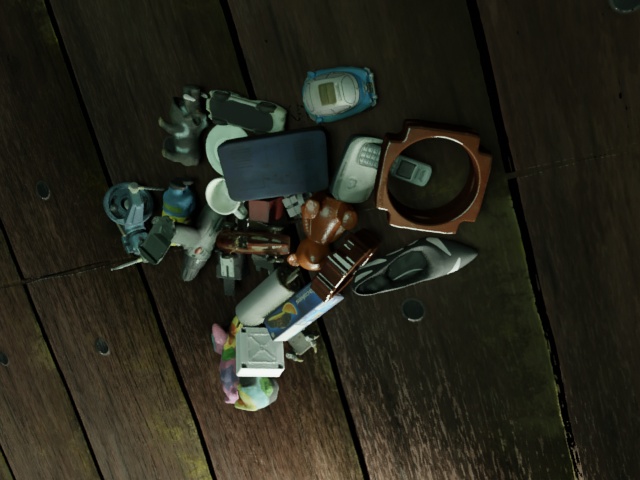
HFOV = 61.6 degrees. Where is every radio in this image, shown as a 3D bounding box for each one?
[{"bbox_3d":[-0.093,-0.161,1.149,0.230,0.073,0.131,-7,107,5],"label":"radio"}]

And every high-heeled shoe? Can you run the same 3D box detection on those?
[{"bbox_3d":[0.186,0.059,1.092,0.249,0.145,0.086,-14,101,29],"label":"high-heeled shoe"}]

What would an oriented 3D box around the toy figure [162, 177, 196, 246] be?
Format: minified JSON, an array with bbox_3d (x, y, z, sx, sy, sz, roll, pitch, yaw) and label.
[{"bbox_3d":[-0.354,-0.069,1.336,0.089,0.082,0.180,31,126,35],"label":"toy figure"}]

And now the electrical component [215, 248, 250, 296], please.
[{"bbox_3d":[-0.217,0.075,1.336,0.075,0.048,0.119,2,107,24],"label":"electrical component"}]

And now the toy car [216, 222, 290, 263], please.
[{"bbox_3d":[-0.158,0.005,1.233,0.202,0.053,0.089,5,92,32],"label":"toy car"}]

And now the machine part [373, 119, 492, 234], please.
[{"bbox_3d":[0.210,-0.121,1.025,0.201,0.087,0.201,7,115,-1],"label":"machine part"}]

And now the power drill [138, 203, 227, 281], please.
[{"bbox_3d":[-0.325,0.014,1.277,0.086,0.207,0.232,42,108,26],"label":"power drill"}]

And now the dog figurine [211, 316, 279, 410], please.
[{"bbox_3d":[-0.201,0.304,1.360,0.192,0.108,0.219,-4,101,51],"label":"dog figurine"}]

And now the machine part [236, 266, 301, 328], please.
[{"bbox_3d":[-0.127,0.140,1.300,0.079,0.079,0.243,49,120,3],"label":"machine part"}]

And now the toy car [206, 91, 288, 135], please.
[{"bbox_3d":[-0.166,-0.281,1.198,0.202,0.056,0.073,19,120,19],"label":"toy car"}]

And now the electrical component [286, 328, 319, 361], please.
[{"bbox_3d":[-0.046,0.249,1.314,0.102,0.045,0.078,-37,90,29],"label":"electrical component"}]

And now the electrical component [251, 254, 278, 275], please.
[{"bbox_3d":[-0.134,0.047,1.286,0.063,0.021,0.093,19,141,18],"label":"electrical component"}]

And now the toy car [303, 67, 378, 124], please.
[{"bbox_3d":[0.028,-0.290,1.080,0.162,0.103,0.109,-2,106,27],"label":"toy car"}]

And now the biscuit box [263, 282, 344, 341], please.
[{"bbox_3d":[-0.040,0.161,1.260,0.202,0.059,0.063,-40,62,24],"label":"biscuit box"}]

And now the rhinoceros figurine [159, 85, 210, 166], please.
[{"bbox_3d":[-0.313,-0.267,1.258,0.112,0.073,0.190,16,113,21],"label":"rhinoceros figurine"}]

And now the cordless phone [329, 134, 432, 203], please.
[{"bbox_3d":[0.125,-0.129,1.103,0.184,0.089,0.146,22,114,4],"label":"cordless phone"}]

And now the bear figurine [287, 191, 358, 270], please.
[{"bbox_3d":[-0.002,-0.005,1.169,0.120,0.132,0.195,19,109,-5],"label":"bear figurine"}]

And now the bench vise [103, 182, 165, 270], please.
[{"bbox_3d":[-0.467,-0.061,1.339,0.240,0.129,0.223,-44,57,58],"label":"bench vise"}]

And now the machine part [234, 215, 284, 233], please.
[{"bbox_3d":[-0.149,-0.026,1.280,0.139,0.039,0.084,22,109,19],"label":"machine part"}]

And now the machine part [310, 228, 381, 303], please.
[{"bbox_3d":[0.052,0.052,1.140,0.056,0.179,0.179,42,118,11],"label":"machine part"}]
